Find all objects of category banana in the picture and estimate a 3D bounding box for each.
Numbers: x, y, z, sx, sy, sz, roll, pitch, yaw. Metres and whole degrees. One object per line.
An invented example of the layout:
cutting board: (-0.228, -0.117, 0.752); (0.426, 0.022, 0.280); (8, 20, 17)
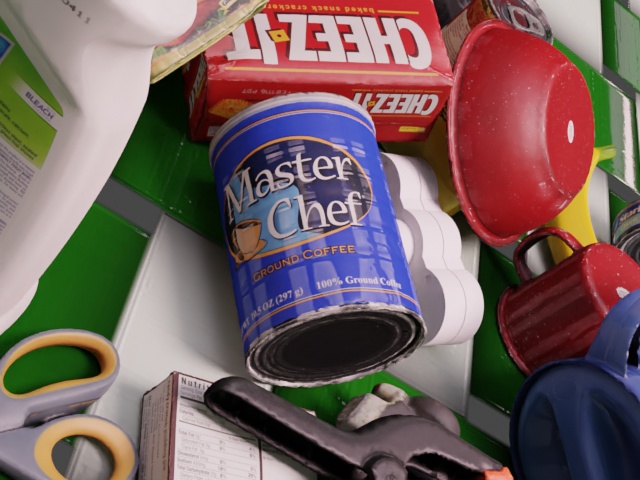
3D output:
banana: (0.213, -0.016, 0.864); (0.069, 0.037, 0.197); (9, 53, 0)

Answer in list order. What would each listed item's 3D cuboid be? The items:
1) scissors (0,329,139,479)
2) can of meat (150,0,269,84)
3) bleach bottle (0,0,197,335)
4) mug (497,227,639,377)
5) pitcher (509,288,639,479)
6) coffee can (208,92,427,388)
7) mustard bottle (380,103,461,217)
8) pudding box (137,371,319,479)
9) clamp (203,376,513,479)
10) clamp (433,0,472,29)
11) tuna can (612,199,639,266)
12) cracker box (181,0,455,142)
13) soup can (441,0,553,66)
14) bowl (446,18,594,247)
scissors: (-0.159, 0.099, 0.471); (0.201, 0.016, 0.096); (-26, 80, -48)
can of meat: (-0.090, -0.141, 0.595); (0.102, 0.058, 0.084); (-39, 101, -23)
bleach bottle: (-0.118, -0.052, 0.439); (0.102, 0.251, 0.068); (43, 41, -8)
mug: (0.183, 0.044, 0.769); (0.093, 0.082, 0.117); (-11, 68, -46)
pitcher: (0.255, 0.108, 0.698); (0.242, 0.149, 0.145); (-12, 66, -32)
coffee can: (-0.004, 0.001, 0.617); (0.102, 0.103, 0.140); (11, 54, -36)
mustard bottle: (0.063, -0.110, 0.795); (0.096, 0.058, 0.191); (-28, 81, -47)
pudding box: (-0.045, 0.130, 0.533); (0.089, 0.039, 0.113); (21, 46, -28)
clamp: (0.019, 0.117, 0.533); (0.171, 0.039, 0.120); (-3, 70, -37)
clamp: (0.113, -0.204, 0.928); (0.164, 0.036, 0.210); (-3, 63, -42)
tuna can: (0.287, 0.004, 0.890); (0.086, 0.086, 0.033); (34, 45, -18)
cracker box: (-0.015, -0.171, 0.720); (0.164, 0.072, 0.214); (-2, 59, -16)
soup can: (0.124, -0.147, 0.844); (0.068, 0.102, 0.068); (23, 47, -28)
bowl: (0.148, -0.075, 0.740); (0.161, 0.055, 0.162); (-2, 92, -55)
